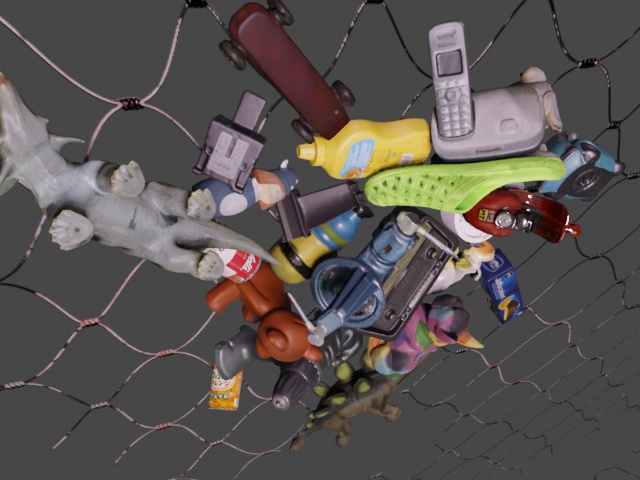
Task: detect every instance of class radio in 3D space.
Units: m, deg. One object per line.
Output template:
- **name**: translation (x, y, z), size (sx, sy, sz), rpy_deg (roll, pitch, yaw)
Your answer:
- **radio**: translation (0.132, 0.060, 0.931), size (0.131, 0.073, 0.229), rpy_deg (28, 99, -42)

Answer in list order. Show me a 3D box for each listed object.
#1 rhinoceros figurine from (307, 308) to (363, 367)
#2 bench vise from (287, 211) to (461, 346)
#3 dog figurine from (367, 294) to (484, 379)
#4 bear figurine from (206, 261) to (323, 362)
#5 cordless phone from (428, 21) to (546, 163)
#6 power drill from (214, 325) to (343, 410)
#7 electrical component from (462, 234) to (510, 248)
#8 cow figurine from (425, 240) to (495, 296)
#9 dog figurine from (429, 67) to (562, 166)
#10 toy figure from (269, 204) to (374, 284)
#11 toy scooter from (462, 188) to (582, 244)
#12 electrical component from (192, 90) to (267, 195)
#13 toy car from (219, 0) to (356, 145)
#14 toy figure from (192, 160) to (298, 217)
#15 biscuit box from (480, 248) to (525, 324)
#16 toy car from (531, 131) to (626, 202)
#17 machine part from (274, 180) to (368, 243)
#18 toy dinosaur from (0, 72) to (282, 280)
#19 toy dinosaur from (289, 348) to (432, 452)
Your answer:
- **rhinoceros figurine**: translation (0.039, 0.168, 1.037), size (0.112, 0.073, 0.190), rpy_deg (-22, 137, -2)
- **bench vise**: translation (0.058, 0.062, 0.768), size (0.223, 0.129, 0.240), rpy_deg (-37, -176, 39)
- **dog figurine**: translation (0.197, 0.189, 1.014), size (0.108, 0.219, 0.191), rpy_deg (17, 86, -29)
- **bear figurine**: translation (-0.086, 0.130, 0.852), size (0.120, 0.196, 0.132), rpy_deg (24, 119, -43)
- **cordless phone**: translation (0.218, -0.201, 0.715), size (0.147, 0.089, 0.184), rpy_deg (-4, 110, 22)
- **power drill**: translation (-0.078, 0.200, 0.906), size (0.207, 0.232, 0.086), rpy_deg (-10, 105, 34)
- **electrical component**: translation (0.310, -0.030, 0.993), size (0.102, 0.045, 0.078), rpy_deg (-26, 139, 0)
- **cow figurine**: translation (0.254, 0.059, 1.035), size (0.167, 0.068, 0.098), rpy_deg (-15, 142, -6)
- **dog figurine**: translation (0.252, -0.157, 0.816), size (0.191, 0.121, 0.172), rpy_deg (-10, 102, 9)
- **toy figure**: translation (-0.004, -0.006, 0.843), size (0.180, 0.082, 0.089), rpy_deg (-42, 139, 19)
- **toy scooter**: translation (0.326, -0.035, 0.848), size (0.184, 0.135, 0.075), rpy_deg (1, 111, -23)
- **electrical component**: translation (-0.105, -0.126, 0.682), size (0.075, 0.048, 0.119), rpy_deg (28, 109, -10)
- **toy car**: translation (-0.035, -0.201, 0.659), size (0.089, 0.053, 0.202), rpy_deg (-45, 131, 5)
- **toy figure**: translation (-0.101, -0.068, 0.756), size (0.154, 0.058, 0.064), rpy_deg (-13, 165, -16)
- **biscuit box**: translation (0.384, 0.102, 1.144), size (0.063, 0.059, 0.202), rpy_deg (-30, 137, 5)
- **toy car**: translation (0.425, -0.131, 0.904), size (0.161, 0.103, 0.109), rpy_deg (1, 139, -31)
- **machine part**: translation (-0.001, -0.049, 0.787), size (0.139, 0.084, 0.039), rpy_deg (-17, 164, 18)
- **toy dinosaur**: translation (-0.236, -0.037, 0.652), size (0.404, 0.192, 0.131), rpy_deg (34, 81, -49)
- **toy dinosaur**: translation (0.108, 0.337, 1.215), size (0.471, 0.105, 0.198), rpy_deg (-37, 133, 6)
